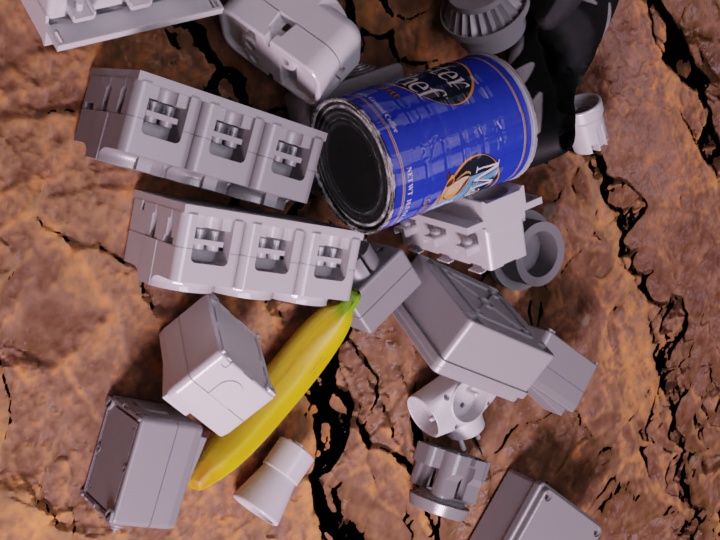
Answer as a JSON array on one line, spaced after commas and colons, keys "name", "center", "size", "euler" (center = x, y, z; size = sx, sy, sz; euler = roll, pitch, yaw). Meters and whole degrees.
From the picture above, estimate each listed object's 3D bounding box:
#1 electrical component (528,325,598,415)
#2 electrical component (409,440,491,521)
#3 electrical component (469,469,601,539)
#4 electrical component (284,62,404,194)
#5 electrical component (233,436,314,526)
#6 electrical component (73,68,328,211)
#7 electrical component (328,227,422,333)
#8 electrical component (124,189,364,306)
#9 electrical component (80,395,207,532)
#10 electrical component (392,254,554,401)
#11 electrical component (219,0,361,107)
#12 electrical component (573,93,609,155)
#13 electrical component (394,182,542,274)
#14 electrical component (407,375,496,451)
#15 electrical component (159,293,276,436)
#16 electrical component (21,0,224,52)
[{"name": "electrical component", "center": [0.173, 0.095, 1.020], "size": [0.096, 0.062, 0.061], "euler": [34, 80, -35]}, {"name": "electrical component", "center": [0.078, 0.192, 0.978], "size": [0.078, 0.058, 0.057], "euler": [21, 85, -36]}, {"name": "electrical component", "center": [0.168, 0.269, 1.057], "size": [0.109, 0.056, 0.108], "euler": [39, 77, -34]}, {"name": "electrical component", "center": [-0.007, -0.112, 0.858], "size": [0.100, 0.048, 0.099], "euler": [-24, 113, -29]}, {"name": "electrical component", "center": [-0.068, 0.170, 0.882], "size": [0.044, 0.044, 0.065], "euler": [47, 68, -32]}, {"name": "electrical component", "center": [-0.114, -0.090, 0.763], "size": [0.150, 0.089, 0.061], "euler": [14, 92, -36]}, {"name": "electrical component", "center": [0.000, 0.000, 0.888], "size": [0.066, 0.047, 0.076], "euler": [-44, 121, -19]}, {"name": "electrical component", "center": [-0.087, -0.013, 0.798], "size": [0.150, 0.089, 0.061], "euler": [8, 95, -36]}, {"name": "electrical component", "center": [-0.161, 0.149, 0.799], "size": [0.061, 0.062, 0.096], "euler": [16, 91, -36]}, {"name": "electrical component", "center": [0.093, 0.049, 0.921], "size": [0.109, 0.108, 0.056], "euler": [23, 110, -36]}, {"name": "electrical component", "center": [-0.048, -0.174, 0.789], "size": [0.095, 0.053, 0.059], "euler": [37, 73, 11]}, {"name": "electrical component", "center": [0.212, -0.137, 1.013], "size": [0.040, 0.040, 0.046], "euler": [-39, 125, -22]}, {"name": "electrical component", "center": [0.081, -0.043, 0.889], "size": [0.079, 0.121, 0.063], "euler": [-23, 115, -29]}, {"name": "electrical component", "center": [0.091, 0.128, 0.980], "size": [0.077, 0.044, 0.079], "euler": [-32, 116, -26]}, {"name": "electrical component", "center": [-0.112, 0.069, 0.806], "size": [0.061, 0.096, 0.061], "euler": [-38, 123, 9]}, {"name": "electrical component", "center": [-0.160, -0.199, 0.717], "size": [0.121, 0.063, 0.078], "euler": [-22, 71, -30]}]
